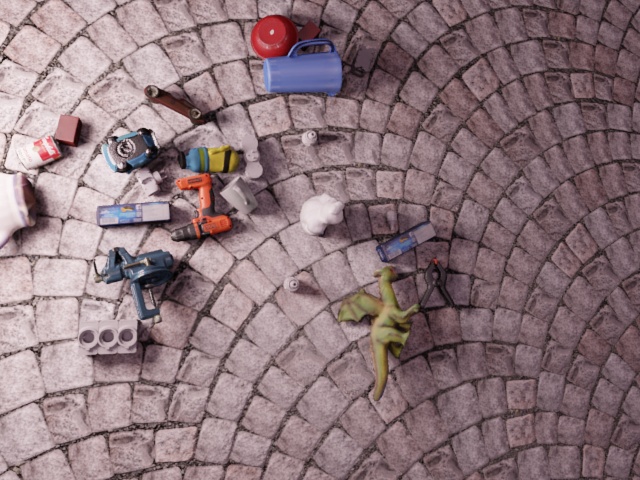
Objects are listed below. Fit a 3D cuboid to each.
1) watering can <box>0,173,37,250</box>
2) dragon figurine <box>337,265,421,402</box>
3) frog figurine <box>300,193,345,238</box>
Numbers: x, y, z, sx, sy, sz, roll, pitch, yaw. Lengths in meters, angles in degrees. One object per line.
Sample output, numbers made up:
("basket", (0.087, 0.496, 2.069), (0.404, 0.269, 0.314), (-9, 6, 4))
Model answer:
("watering can", (-0.902, -0.132, 1.394), (0.225, 0.103, 0.349), (-13, 87, -16))
("dragon figurine", (0.169, 0.271, 1.638), (0.243, 0.120, 0.415), (26, 75, 7))
("frog figurine", (0.005, -0.080, 1.595), (0.122, 0.158, 0.139), (33, 77, -7))
